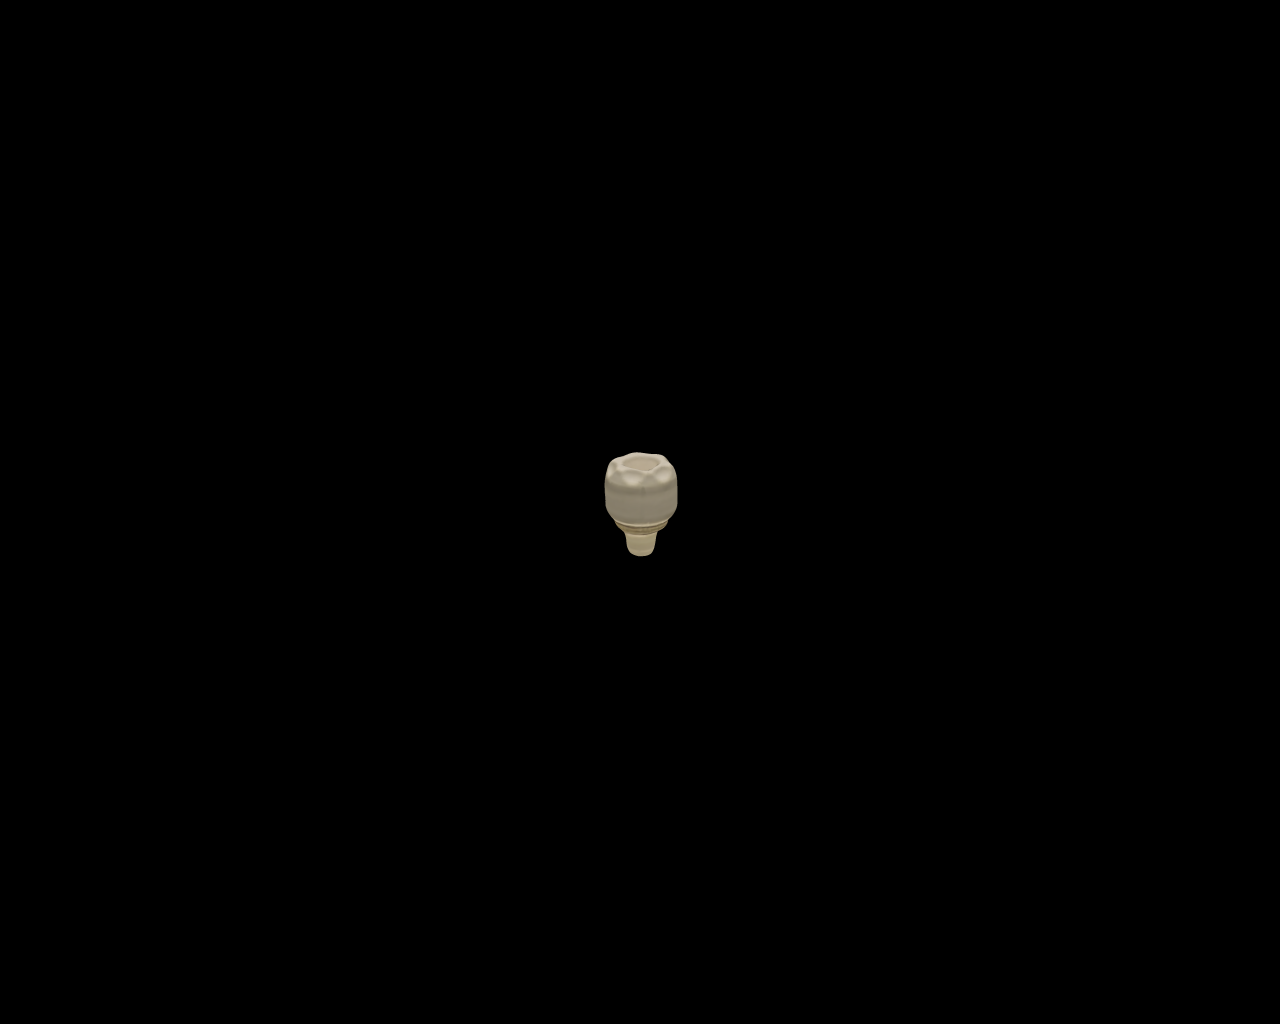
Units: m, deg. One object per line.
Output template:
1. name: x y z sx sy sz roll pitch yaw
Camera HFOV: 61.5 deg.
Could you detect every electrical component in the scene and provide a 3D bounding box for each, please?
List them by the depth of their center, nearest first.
1. electrical component: 0.001 -0.003 0.650 0.043 0.062 0.043 0 22 0
